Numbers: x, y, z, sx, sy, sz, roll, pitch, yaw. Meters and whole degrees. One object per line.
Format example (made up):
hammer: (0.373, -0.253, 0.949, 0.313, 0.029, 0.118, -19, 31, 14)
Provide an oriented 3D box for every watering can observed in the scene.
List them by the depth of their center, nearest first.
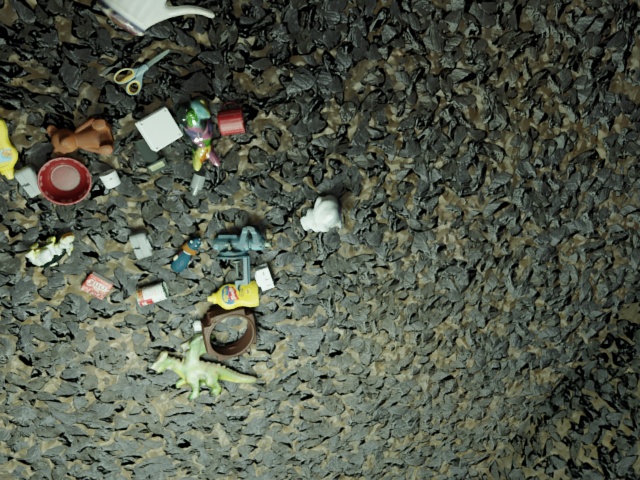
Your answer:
watering can: (-0.514, -0.716, 1.555, 0.345, 0.106, 0.222, 33, 103, -21)

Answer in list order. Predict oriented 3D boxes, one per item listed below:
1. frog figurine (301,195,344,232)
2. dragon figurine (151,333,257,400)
frog figurine: (0.006, -0.096, 1.905, 0.159, 0.121, 0.139, -6, 80, 0)
dragon figurine: (-0.458, 0.490, 2.052, 0.411, 0.123, 0.240, -5, 104, -19)
